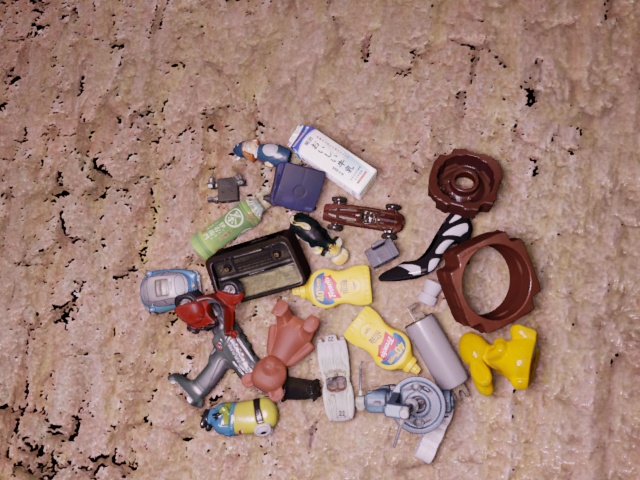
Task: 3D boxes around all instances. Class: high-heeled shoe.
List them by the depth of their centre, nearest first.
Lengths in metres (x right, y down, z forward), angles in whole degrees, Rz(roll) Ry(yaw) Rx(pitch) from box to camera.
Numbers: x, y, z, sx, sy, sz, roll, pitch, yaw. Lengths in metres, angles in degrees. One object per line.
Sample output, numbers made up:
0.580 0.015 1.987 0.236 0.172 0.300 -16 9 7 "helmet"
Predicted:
0.248 0.012 1.284 0.249 0.086 0.145 -13 79 -1 "high-heeled shoe"

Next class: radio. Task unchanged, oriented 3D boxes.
-0.150 0.066 1.288 0.230 0.073 0.131 -17 102 13 "radio"

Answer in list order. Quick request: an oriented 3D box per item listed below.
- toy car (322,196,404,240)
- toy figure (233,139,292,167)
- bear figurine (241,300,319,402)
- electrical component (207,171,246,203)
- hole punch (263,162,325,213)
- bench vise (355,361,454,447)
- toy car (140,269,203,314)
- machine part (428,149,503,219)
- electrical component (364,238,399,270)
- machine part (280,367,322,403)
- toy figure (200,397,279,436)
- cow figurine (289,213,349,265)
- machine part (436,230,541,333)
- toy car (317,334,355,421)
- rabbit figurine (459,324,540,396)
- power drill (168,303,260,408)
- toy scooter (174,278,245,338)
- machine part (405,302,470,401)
0.106 -0.056 1.322 0.202 0.053 0.089 10 86 6 "toy car"
-0.150 -0.224 1.371 0.155 0.057 0.064 13 39 7 "toy figure"
-0.095 0.259 1.241 0.120 0.131 0.196 27 59 16 "bear figurine"
-0.240 -0.135 1.372 0.102 0.045 0.078 0 81 6 "electrical component"
-0.055 -0.129 1.310 0.142 0.092 0.115 12 86 -22 "hole punch"
0.172 0.352 1.157 0.224 0.240 0.128 7 85 17 "bench vise"
-0.377 0.124 1.324 0.162 0.103 0.109 -8 83 7 "toy car"
0.344 -0.134 1.283 0.179 0.056 0.179 -2 63 4 "machine part"
0.147 0.030 1.272 0.075 0.119 0.048 -28 80 -1 "electrical component"
-0.062 0.348 1.275 0.139 0.039 0.084 0 77 31 "machine part"
-0.188 0.419 1.275 0.180 0.082 0.089 0 84 8 "toy figure"
-0.001 -0.005 1.303 0.167 0.098 0.068 34 81 10 "cow figurine"
0.381 0.093 1.223 0.201 0.087 0.201 -24 96 -11 "machine part"
0.038 0.325 1.274 0.074 0.056 0.201 -8 82 5 "toy car"
0.396 0.270 1.219 0.173 0.121 0.162 14 65 30 "rabbit figurine"
-0.267 0.285 1.308 0.207 0.086 0.232 -42 81 -8 "power drill"
-0.251 0.173 1.255 0.184 0.075 0.135 -16 90 15 "toy scooter"
0.271 0.260 1.248 0.079 0.079 0.243 -30 81 2 "machine part"
